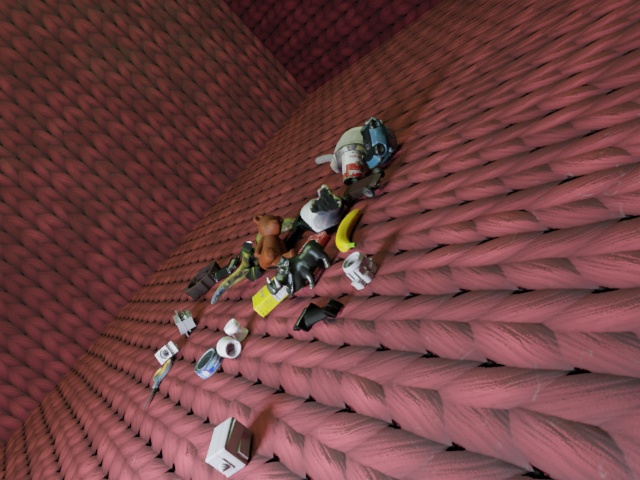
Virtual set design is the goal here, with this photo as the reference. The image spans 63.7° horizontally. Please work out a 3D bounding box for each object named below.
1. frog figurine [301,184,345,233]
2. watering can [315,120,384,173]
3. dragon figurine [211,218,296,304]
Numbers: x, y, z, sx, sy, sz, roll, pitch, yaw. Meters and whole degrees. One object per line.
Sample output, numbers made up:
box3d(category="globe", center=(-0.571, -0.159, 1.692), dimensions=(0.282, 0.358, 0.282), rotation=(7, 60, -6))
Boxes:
box3d(category="frog figurine", center=(0.005, -0.081, 1.602), dimensions=(0.156, 0.122, 0.140), rotation=(119, 158, -59))
box3d(category="watering can", center=(0.093, -0.322, 1.900), dimensions=(0.343, 0.103, 0.230), rotation=(-29, 25, 34))
box3d(category="dragon figurine", center=(-0.225, 0.059, 1.833), dimensions=(0.410, 0.122, 0.243), rotation=(-43, 1, 1))
